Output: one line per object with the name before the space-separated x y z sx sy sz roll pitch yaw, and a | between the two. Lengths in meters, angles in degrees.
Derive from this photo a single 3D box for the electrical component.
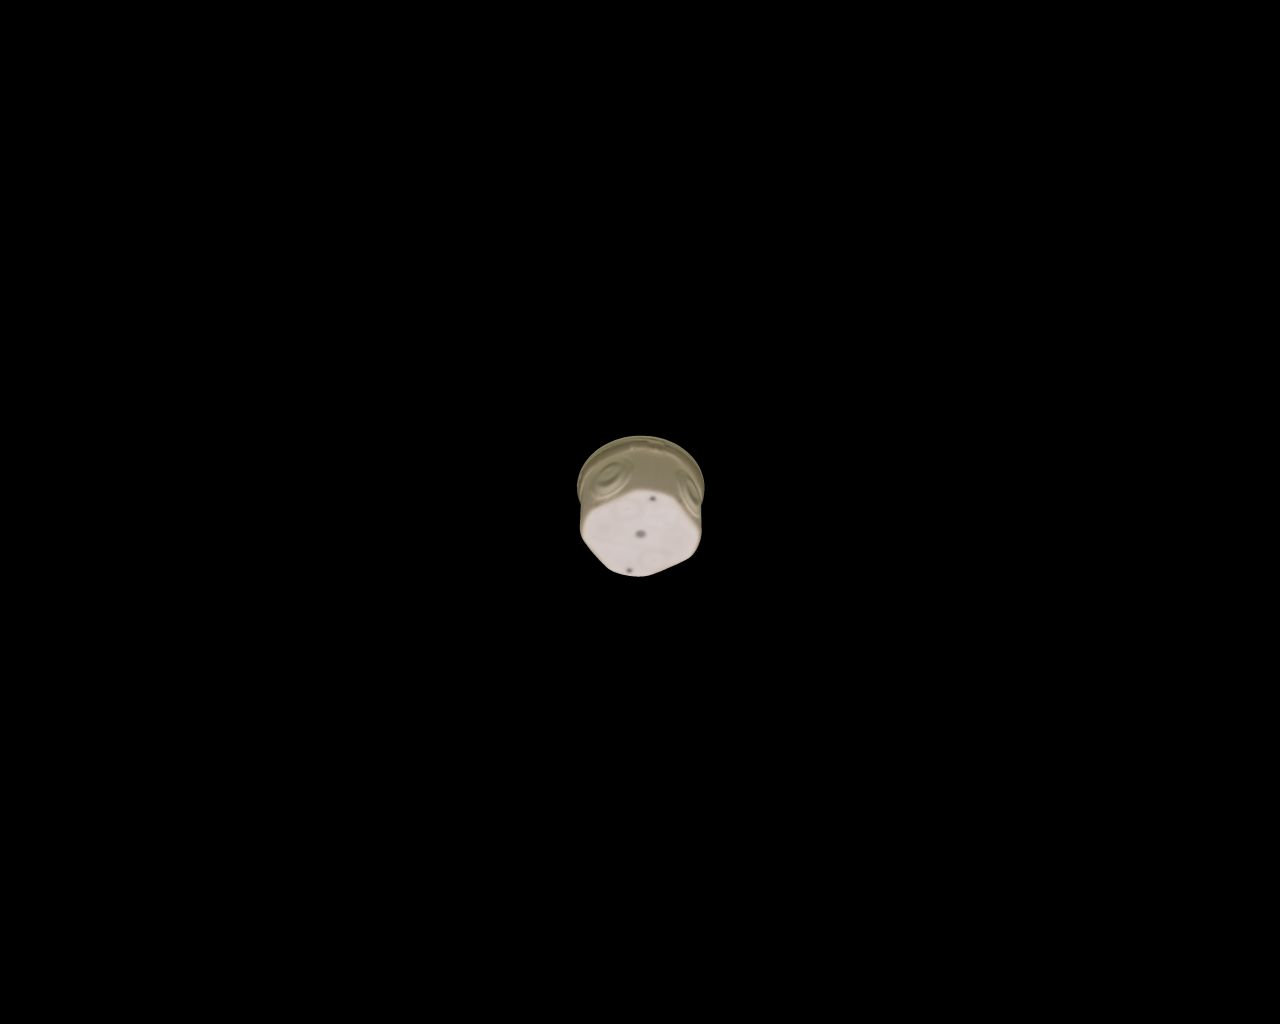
electrical component | 0.001 -0.003 0.650 0.080 0.080 0.051 0 40 0
